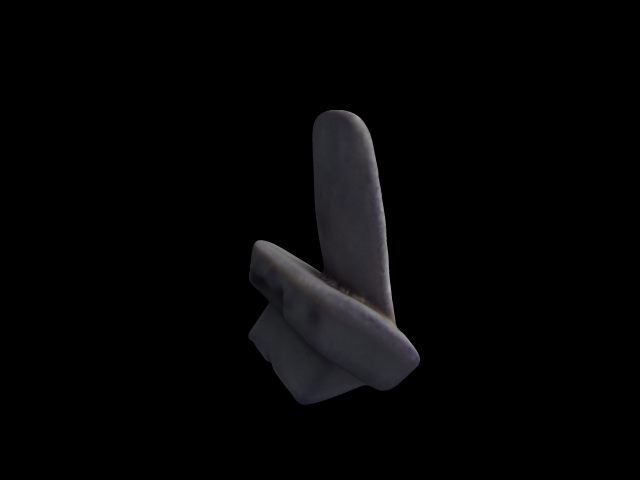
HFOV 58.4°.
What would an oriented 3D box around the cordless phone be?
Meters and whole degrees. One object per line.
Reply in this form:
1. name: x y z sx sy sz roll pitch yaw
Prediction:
1. cordless phone: 0.004 0.001 0.400 0.094 0.185 0.147 -9 19 -28
